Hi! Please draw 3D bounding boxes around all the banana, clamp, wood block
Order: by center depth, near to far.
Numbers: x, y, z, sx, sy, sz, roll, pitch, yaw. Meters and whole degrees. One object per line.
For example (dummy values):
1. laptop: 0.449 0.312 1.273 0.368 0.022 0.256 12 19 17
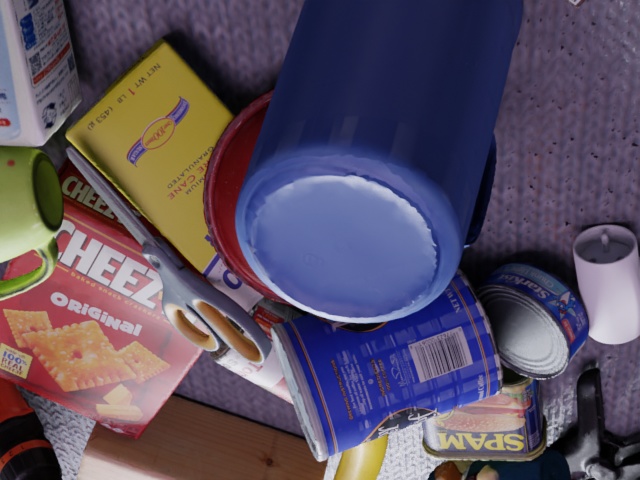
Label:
1. clamp: 0.246 0.180 0.876 0.120 0.039 0.172 26 139 12
2. banana: 0.029 0.183 0.923 0.037 0.069 0.198 47 155 32
3. wood block: -0.107 0.213 0.963 0.206 0.090 0.090 19 132 -2

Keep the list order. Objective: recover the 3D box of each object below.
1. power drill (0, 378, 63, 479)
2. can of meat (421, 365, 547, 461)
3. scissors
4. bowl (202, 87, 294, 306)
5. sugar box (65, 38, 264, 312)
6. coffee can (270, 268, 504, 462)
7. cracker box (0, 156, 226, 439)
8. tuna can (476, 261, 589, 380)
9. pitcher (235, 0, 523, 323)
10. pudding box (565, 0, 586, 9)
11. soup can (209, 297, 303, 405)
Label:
1. power drill: -0.266 0.235 0.984 0.057 0.185 0.188 -19 139 -24
2. can of meat: 0.127 0.127 0.853 0.102 0.057 0.084 -2 127 16
3. scissors: -0.115 0.018 0.738 0.201 0.016 0.096 45 149 -16
4. bowl: 0.006 -0.024 0.702 0.162 0.055 0.162 -3 107 -12
5. sugar box: -0.080 -0.041 0.731 0.093 0.048 0.176 -43 107 2
6. coffee can: 0.047 0.087 0.771 0.140 0.103 0.103 -19 129 -8
7. cracker box: -0.170 0.053 0.853 0.164 0.072 0.214 28 130 -11
8. tuna can: 0.151 0.058 0.778 0.086 0.033 0.086 31 145 25
9. pitcher: 0.041 -0.065 0.582 0.149 0.242 0.145 19 132 -1
10. pudding box: 0.143 -0.196 0.582 0.090 0.039 0.114 31 132 -14
11. soup can: -0.028 0.088 0.845 0.102 0.068 0.069 31 130 -18
